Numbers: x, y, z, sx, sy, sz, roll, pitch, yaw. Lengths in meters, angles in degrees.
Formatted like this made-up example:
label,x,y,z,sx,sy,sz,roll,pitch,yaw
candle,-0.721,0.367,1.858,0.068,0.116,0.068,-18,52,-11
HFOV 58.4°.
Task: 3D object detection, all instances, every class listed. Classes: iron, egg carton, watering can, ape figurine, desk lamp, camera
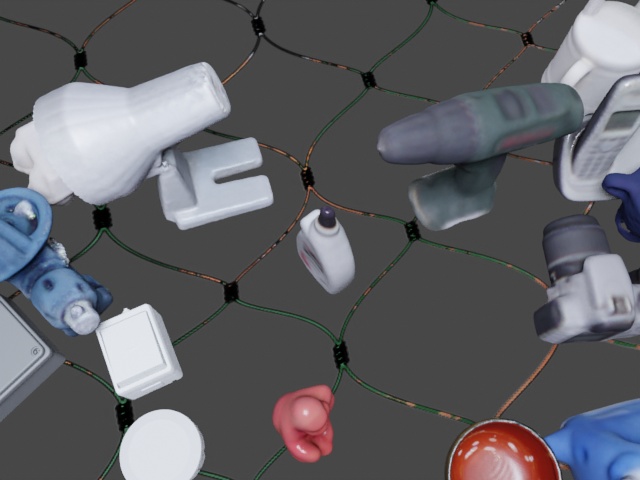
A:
label,x,y,z,sx,sy,sz,roll,pitch,yaw
iron,0.361,0.203,0.552,0.258,0.141,0.118,-15,70,-6
egg carton,-0.294,-0.112,0.701,0.150,0.069,0.107,-35,73,-13
watering can,0.354,-0.246,0.695,0.101,0.194,0.173,23,70,8
ape figurine,-0.012,0.181,0.581,0.076,0.092,0.078,32,72,11
desk lamp,-0.166,-0.100,0.621,0.203,0.213,0.118,-16,70,-7
camera,0.313,0.039,0.636,0.143,0.101,0.137,-4,69,-2

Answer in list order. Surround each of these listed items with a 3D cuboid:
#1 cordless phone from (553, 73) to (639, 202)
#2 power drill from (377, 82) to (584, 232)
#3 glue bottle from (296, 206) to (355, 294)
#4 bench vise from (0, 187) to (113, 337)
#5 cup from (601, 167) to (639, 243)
label,x,y,z,sx,sy,sz,roll,pitch,yaw
cordless phone,0.359,-0.121,0.653,0.147,0.185,0.094,-8,69,-4
power drill,0.160,-0.088,0.625,0.230,0.208,0.075,-21,70,-8
glue bottle,0.006,0.002,0.607,0.037,0.173,0.078,-39,74,-14
bench vise,-0.302,0.003,0.577,0.207,0.220,0.121,22,70,8
cup,0.376,-0.038,0.670,0.117,0.095,0.092,17,70,6
